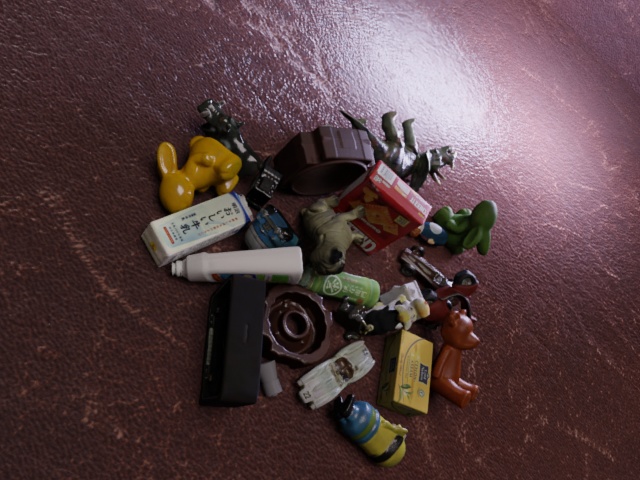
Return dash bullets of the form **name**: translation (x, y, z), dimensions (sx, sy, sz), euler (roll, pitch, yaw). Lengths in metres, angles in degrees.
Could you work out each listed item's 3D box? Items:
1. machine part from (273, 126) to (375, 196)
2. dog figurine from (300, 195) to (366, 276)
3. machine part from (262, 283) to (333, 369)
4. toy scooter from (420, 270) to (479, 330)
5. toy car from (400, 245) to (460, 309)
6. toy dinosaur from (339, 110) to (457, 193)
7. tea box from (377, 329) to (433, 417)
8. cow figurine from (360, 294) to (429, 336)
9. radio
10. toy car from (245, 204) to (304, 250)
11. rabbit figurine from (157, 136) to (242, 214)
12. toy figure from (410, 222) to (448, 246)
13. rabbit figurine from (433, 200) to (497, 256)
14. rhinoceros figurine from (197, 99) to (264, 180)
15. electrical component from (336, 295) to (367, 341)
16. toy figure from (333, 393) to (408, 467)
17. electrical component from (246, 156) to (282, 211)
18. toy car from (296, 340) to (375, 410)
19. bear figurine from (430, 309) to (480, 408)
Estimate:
- **machine part**: translation (0.011, -0.176, 1.247), dimensions (0.201, 0.201, 0.087), euler (-2, 73, -34)
- **dog figurine**: translation (-0.001, -0.006, 1.189), dimensions (0.190, 0.173, 0.121), euler (-45, 133, -48)
- **machine part**: translation (-0.057, 0.179, 1.122), dimensions (0.179, 0.056, 0.179), euler (15, 59, -26)
- **toy scooter**: translation (0.320, 0.167, 1.334), dimensions (0.184, 0.075, 0.135), euler (-27, 105, 1)
- **toy car**: translation (0.291, 0.096, 1.396), dimensions (0.202, 0.053, 0.089), euler (44, 55, -9)
- **toy dinosaur**: translation (0.191, -0.222, 1.400), dimensions (0.405, 0.131, 0.192), euler (-3, 75, -44)
- **tea box**: translation (0.195, 0.302, 1.219), dimensions (0.098, 0.068, 0.169), euler (25, 55, -21)
- **cow figurine**: translation (0.160, 0.171, 1.197), dimensions (0.098, 0.167, 0.068), euler (-23, 87, -40)
- **radio**: translation (-0.163, 0.191, 0.998), dimensions (0.073, 0.131, 0.229), euler (16, 60, -26)
- **toy car**: translation (-0.107, -0.006, 1.144), dimensions (0.103, 0.161, 0.109), euler (-37, 80, 3)
- **rabbit figurine**: translation (-0.267, -0.133, 1.106), dimensions (0.162, 0.122, 0.173), euler (42, 70, -6)
- **toy figure**: translation (0.272, -0.030, 1.443), dimensions (0.154, 0.057, 0.064), euler (22, 19, -21)
- **rabbit figurine**: translation (0.406, -0.040, 1.460), dimensions (0.121, 0.170, 0.159), euler (15, 60, -26)
- **rhinoceros figurine**: translation (-0.204, -0.220, 1.187), dimensions (0.073, 0.112, 0.190), euler (-42, 101, -37)
- **electrical component**: translation (0.070, 0.176, 1.186), dimensions (0.078, 0.102, 0.045), euler (27, 48, 12)
- **toy figure**: translation (0.101, 0.393, 1.106), dimensions (0.180, 0.082, 0.089), euler (41, 70, -19)
- **electrical component**: translation (-0.124, -0.132, 1.221), dimensions (0.047, 0.075, 0.119), euler (33, 50, -15)
- **toy car**: translation (0.034, 0.281, 1.131), dimensions (0.202, 0.056, 0.073), euler (-25, 83, -39)
- **bear figurine**: translation (0.325, 0.267, 1.247), dimensions (0.120, 0.132, 0.195), euler (15, 99, -62)
